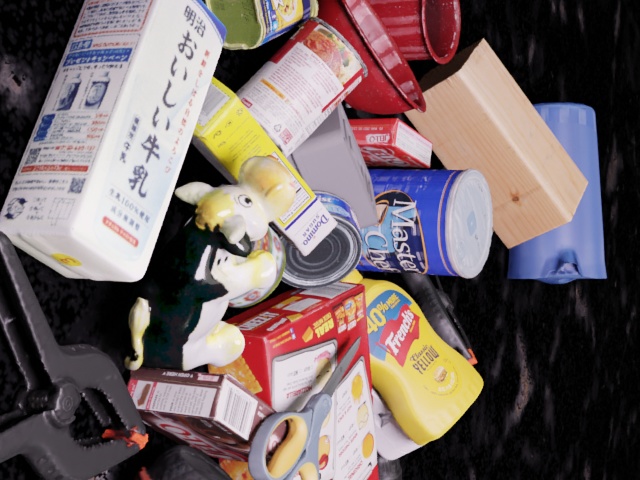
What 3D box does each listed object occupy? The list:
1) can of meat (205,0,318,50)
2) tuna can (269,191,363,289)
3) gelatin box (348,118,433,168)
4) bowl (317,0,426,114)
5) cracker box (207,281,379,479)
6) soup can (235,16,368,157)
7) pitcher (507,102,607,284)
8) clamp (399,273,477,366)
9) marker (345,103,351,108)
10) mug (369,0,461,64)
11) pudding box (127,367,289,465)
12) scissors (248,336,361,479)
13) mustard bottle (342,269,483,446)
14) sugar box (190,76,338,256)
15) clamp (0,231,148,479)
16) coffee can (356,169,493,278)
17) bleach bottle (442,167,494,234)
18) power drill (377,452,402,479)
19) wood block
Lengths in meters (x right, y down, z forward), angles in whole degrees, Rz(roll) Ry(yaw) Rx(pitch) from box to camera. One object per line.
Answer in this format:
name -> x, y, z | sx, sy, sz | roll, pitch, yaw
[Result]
can of meat -> -0.052, -0.213, 0.869 | 0.083, 0.058, 0.102 | -40, 126, -50
tuna can -> -0.006, 0.001, 0.929 | 0.034, 0.086, 0.086 | -103, 171, -51
gelatin box -> 0.060, -0.094, 1.053 | 0.089, 0.073, 0.030 | 20, 76, -59
bowl -> 0.032, -0.172, 0.977 | 0.162, 0.055, 0.162 | 52, 17, -24
cracker box -> -0.021, 0.158, 0.937 | 0.163, 0.072, 0.214 | -24, 114, -55
soup can -> -0.019, -0.124, 0.878 | 0.102, 0.069, 0.068 | -46, 139, -6
pitcher -> 0.322, -0.061, 1.473 | 0.144, 0.149, 0.243 | 2, 87, -44
clamp -> 0.123, 0.069, 1.144 | 0.120, 0.039, 0.171 | 27, 35, -58
marker -> 0.031, -0.192, 1.050 | 0.020, 0.020, 0.121 | -20, 110, -58
mug -> 0.094, -0.223, 1.092 | 0.117, 0.082, 0.093 | 7, 86, -60
pudding box -> -0.083, 0.135, 0.808 | 0.113, 0.090, 0.039 | 50, 49, -48
scissors -> 0.000, 0.153, 0.846 | 0.201, 0.016, 0.096 | -29, 110, -60
mustard bottle -> 0.067, 0.097, 1.026 | 0.191, 0.058, 0.096 | 49, 54, 1
sugar box -> -0.059, -0.065, 0.826 | 0.048, 0.093, 0.176 | -46, 141, -2
clamp -> -0.182, 0.112, 0.685 | 0.209, 0.036, 0.164 | 53, 46, -50
coffee can -> 0.083, -0.018, 1.032 | 0.102, 0.141, 0.103 | -8, 99, -59
bleach bottle -> 0.196, -0.075, 1.299 | 0.250, 0.068, 0.102 | -55, 130, -46
power drill -> 0.037, 0.312, 1.061 | 0.187, 0.057, 0.184 | -31, 119, -55
wood block -> 0.195, -0.105, 1.185 | 0.206, 0.091, 0.090 | 51, 41, -13
